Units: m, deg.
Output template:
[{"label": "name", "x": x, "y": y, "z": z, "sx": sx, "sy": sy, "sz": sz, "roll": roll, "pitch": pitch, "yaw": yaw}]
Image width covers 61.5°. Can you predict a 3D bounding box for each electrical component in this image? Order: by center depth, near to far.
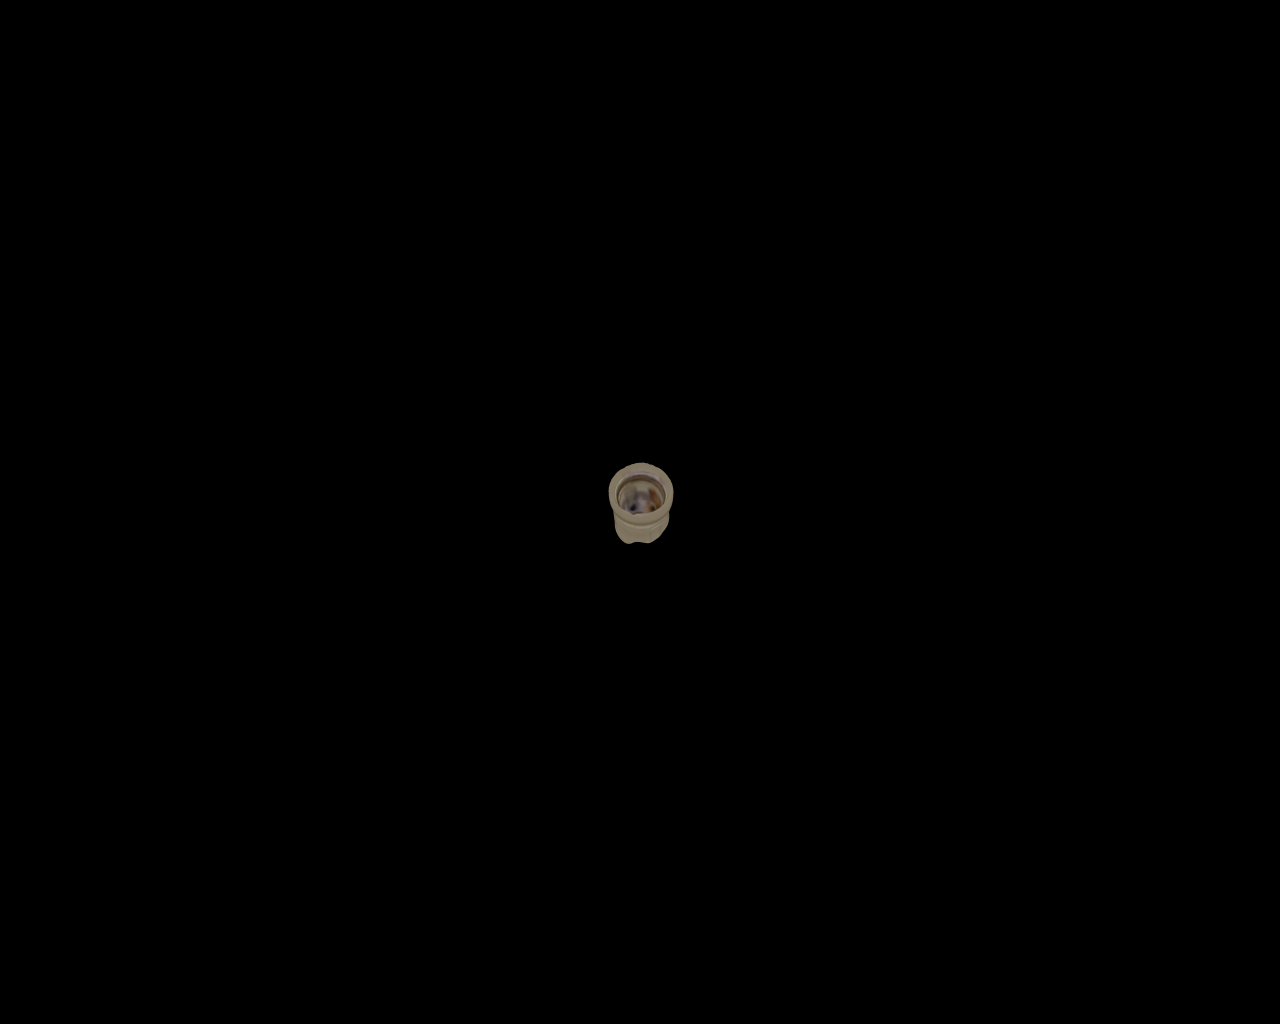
[{"label": "electrical component", "x": 0.001, "y": -0.003, "z": 0.650, "sx": 0.040, "sy": 0.040, "sz": 0.046, "roll": 0, "pitch": -31, "yaw": 0}]
